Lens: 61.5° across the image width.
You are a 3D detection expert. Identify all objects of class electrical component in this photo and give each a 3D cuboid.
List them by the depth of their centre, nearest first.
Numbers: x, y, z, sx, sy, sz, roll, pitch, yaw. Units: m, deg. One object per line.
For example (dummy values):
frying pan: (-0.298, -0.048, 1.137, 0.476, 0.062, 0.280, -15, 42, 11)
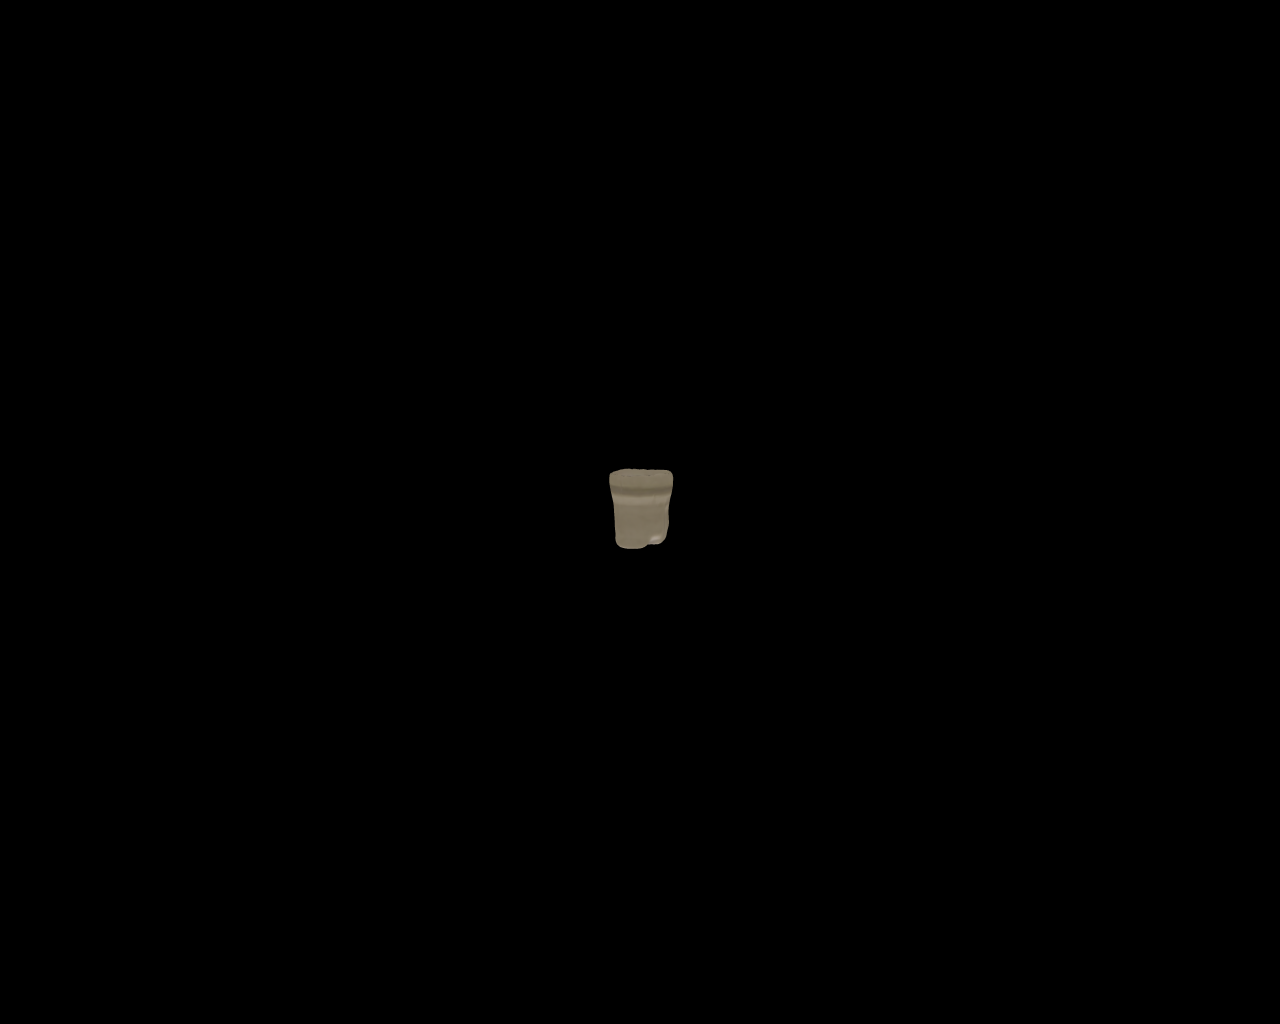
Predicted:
electrical component: (0.001, -0.003, 0.650, 0.040, 0.046, 0.040, 0, 9, 0)
